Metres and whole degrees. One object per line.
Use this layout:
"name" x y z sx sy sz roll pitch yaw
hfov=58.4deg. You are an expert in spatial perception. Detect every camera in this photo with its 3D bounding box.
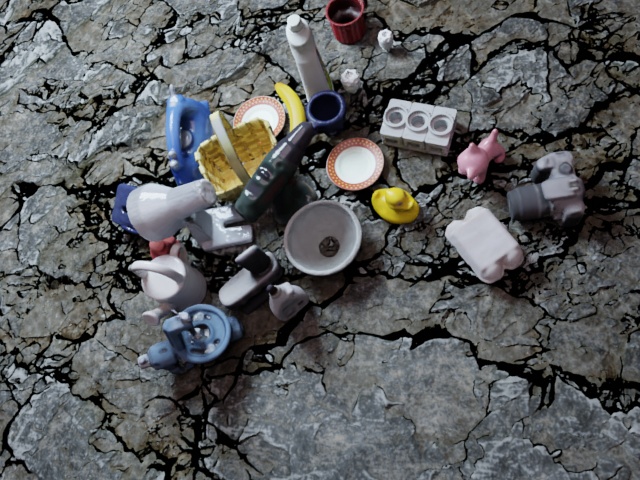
"camera" 0.444 -0.098 1.141 0.136 0.101 0.143 -10 70 9

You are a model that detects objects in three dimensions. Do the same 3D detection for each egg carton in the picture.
"egg carton" 0.329 0.008 1.147 0.107 0.069 0.150 -36 68 -1

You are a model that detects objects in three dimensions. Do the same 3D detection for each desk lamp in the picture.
"desk lamp" -0.272 -0.058 1.224 0.203 0.214 0.118 -12 69 9

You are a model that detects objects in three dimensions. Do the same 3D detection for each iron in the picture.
"iron" -0.319 -0.225 1.330 0.118 0.142 0.258 -7 70 10

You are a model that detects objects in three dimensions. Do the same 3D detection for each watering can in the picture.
"watering can" -0.319 0.090 1.195 0.101 0.194 0.173 -13 69 8

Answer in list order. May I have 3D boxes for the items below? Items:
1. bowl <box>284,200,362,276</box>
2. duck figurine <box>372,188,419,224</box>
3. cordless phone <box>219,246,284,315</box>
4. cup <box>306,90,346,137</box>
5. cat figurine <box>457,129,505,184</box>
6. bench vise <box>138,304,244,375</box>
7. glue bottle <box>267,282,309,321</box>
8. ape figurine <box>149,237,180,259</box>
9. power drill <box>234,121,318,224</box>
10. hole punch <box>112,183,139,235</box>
"bowl" 0.011 0.004 1.215 0.167 0.075 0.167 -4 71 11
"duck figurine" 0.156 -0.083 1.207 0.104 0.086 0.077 24 78 19
"cordless phone" -0.157 0.072 1.170 0.147 0.185 0.094 -41 68 -3
"cup" 0.014 -0.266 1.296 0.091 0.095 0.118 31 81 20
"cat figurine" 0.329 -0.174 1.183 0.067 0.118 0.128 38 83 21
"bench vise" -0.269 0.207 1.130 0.207 0.220 0.121 -43 68 -4
"glue bottle" -0.075 0.115 1.144 0.078 0.173 0.037 -39 68 -2
"ape figurine" -0.350 0.024 1.279 0.076 0.092 0.078 24 78 19
"power drill" -0.075 -0.120 1.204 0.075 0.209 0.230 38 83 21
"hole punch" -0.424 -0.066 1.326 0.108 0.091 0.101 19 77 18
